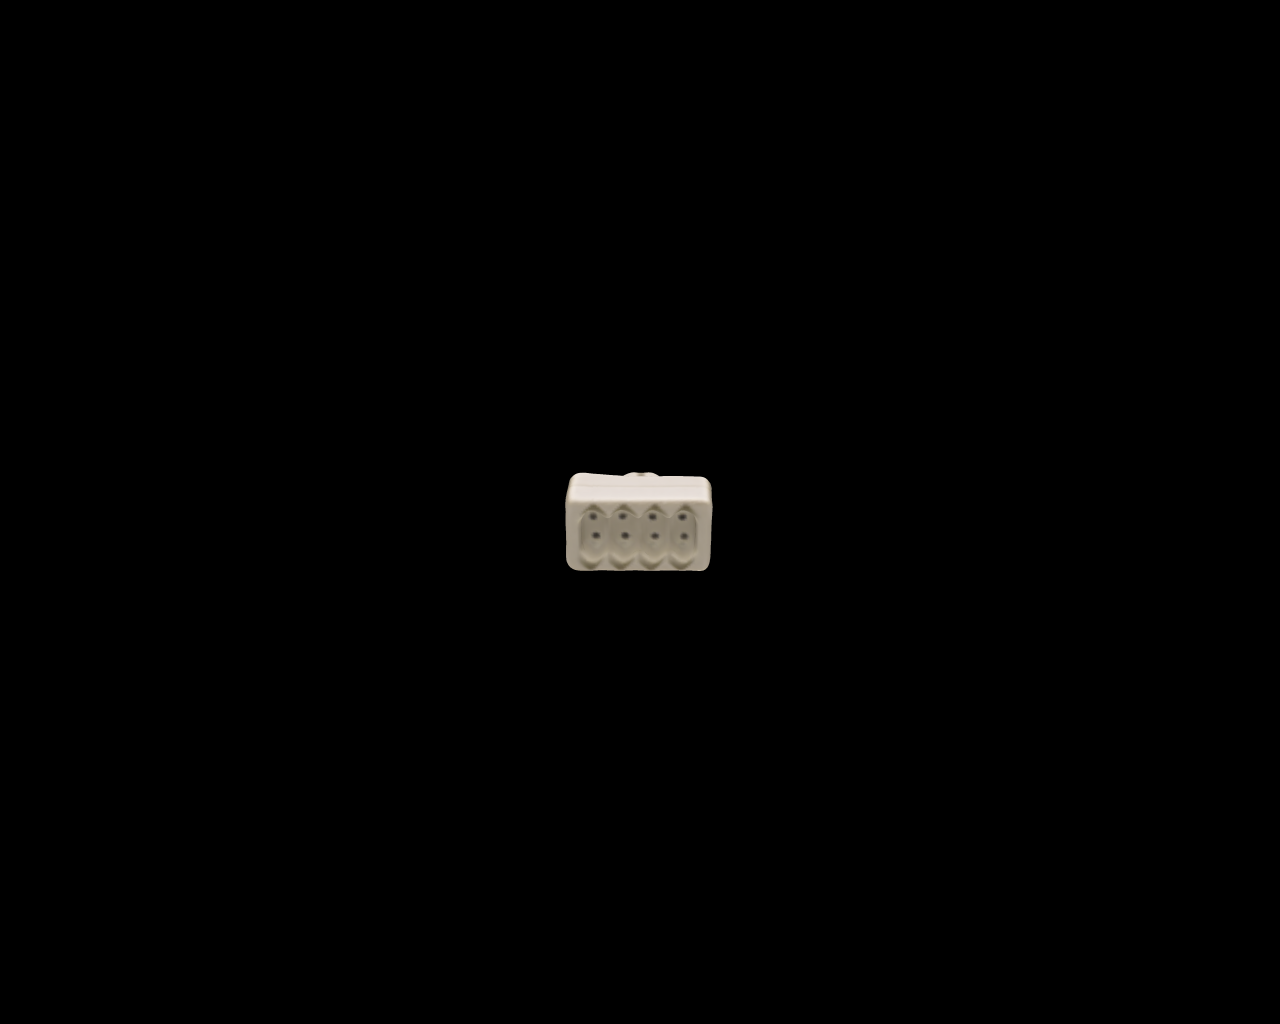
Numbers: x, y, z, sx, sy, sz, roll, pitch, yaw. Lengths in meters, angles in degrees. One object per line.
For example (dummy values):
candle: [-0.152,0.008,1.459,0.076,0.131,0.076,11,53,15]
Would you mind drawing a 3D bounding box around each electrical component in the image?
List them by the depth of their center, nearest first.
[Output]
electrical component: [0.001,-0.003,0.650,0.083,0.047,0.076,1,28,2]
